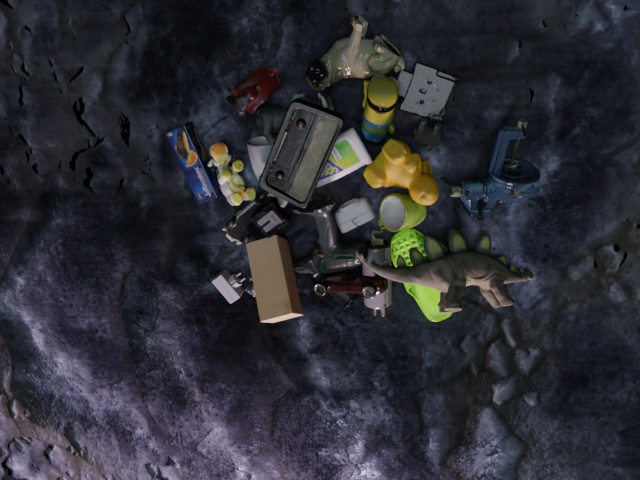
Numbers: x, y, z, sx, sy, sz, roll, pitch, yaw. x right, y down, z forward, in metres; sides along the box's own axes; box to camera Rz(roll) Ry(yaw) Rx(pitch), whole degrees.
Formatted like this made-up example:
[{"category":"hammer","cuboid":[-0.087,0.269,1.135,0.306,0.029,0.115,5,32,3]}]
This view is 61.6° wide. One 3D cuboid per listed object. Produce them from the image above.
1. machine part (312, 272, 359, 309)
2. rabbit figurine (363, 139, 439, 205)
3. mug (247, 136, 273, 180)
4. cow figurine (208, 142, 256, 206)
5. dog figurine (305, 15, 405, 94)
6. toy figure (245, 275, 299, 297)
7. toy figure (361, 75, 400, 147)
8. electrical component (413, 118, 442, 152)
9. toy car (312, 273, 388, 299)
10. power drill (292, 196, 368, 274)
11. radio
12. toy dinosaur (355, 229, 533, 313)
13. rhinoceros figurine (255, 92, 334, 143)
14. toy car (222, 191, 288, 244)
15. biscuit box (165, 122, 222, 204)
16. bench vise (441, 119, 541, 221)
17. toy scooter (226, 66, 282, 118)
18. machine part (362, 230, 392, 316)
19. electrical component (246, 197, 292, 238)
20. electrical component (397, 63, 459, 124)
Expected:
[{"category":"machine part","cuboid":[0.045,0.119,1.446,0.084,0.039,0.139,-41,87,15]},{"category":"rabbit figurine","cuboid":[0.210,-0.145,1.268,0.173,0.162,0.122,43,110,16]},{"category":"mug","cuboid":[-0.125,-0.200,1.349,0.110,0.081,0.107,-6,120,-8]},{"category":"cow figurine","cuboid":[-0.235,-0.167,1.373,0.068,0.098,0.167,-28,100,-23]},{"category":"dog figurine","cuboid":[0.077,-0.391,1.237,0.172,0.121,0.190,45,121,5]},{"category":"toy figure","cuboid":[-0.137,0.126,1.473,0.155,0.057,0.064,-10,79,14]},{"category":"toy figure","cuboid":[0.138,-0.292,1.235,0.082,0.089,0.180,-3,139,-11]},{"category":"electrical component","cuboid":[0.253,-0.247,1.271,0.063,0.021,0.094,19,152,6]},{"category":"toy car","cuboid":[0.074,0.109,1.353,0.202,0.089,0.053,1,109,31]},{"category":"power drill","cuboid":[-0.003,-0.004,1.361,0.232,0.086,0.207,-2,113,34]},{"category":"radio","cuboid":[-0.046,-0.204,1.246,0.131,0.073,0.229,23,109,-5]},{"category":"toy dinosaur","cuboid":[0.318,0.079,1.309,0.471,0.105,0.198,-2,75,-17]},{"category":"rhinoceros figurine","cuboid":[-0.059,-0.299,1.293,0.190,0.073,0.112,-13,114,0]},{"category":"toy car","cuboid":[-0.171,-0.064,1.412,0.202,0.056,0.073,-38,107,20]},{"category":"biscuit box","cuboid":[-0.321,-0.198,1.384,0.063,0.059,0.202,-19,106,15]},{"category":"bench vise","cuboid":[0.412,-0.165,1.236,0.224,0.129,0.240,4,128,0]},{"category":"toy scooter","cuboid":[-0.150,-0.351,1.255,0.135,0.184,0.075,-44,107,-2]},{"category":"machine part","cuboid":[0.148,0.089,1.402,0.079,0.079,0.243,-1,110,9]},{"category":"electrical component","cuboid":[-0.139,-0.047,1.360,0.119,0.048,0.074,-33,108,16]},{"category":"electrical component","cuboid":[0.239,-0.345,1.244,0.134,0.058,0.114,18,109,2]}]
